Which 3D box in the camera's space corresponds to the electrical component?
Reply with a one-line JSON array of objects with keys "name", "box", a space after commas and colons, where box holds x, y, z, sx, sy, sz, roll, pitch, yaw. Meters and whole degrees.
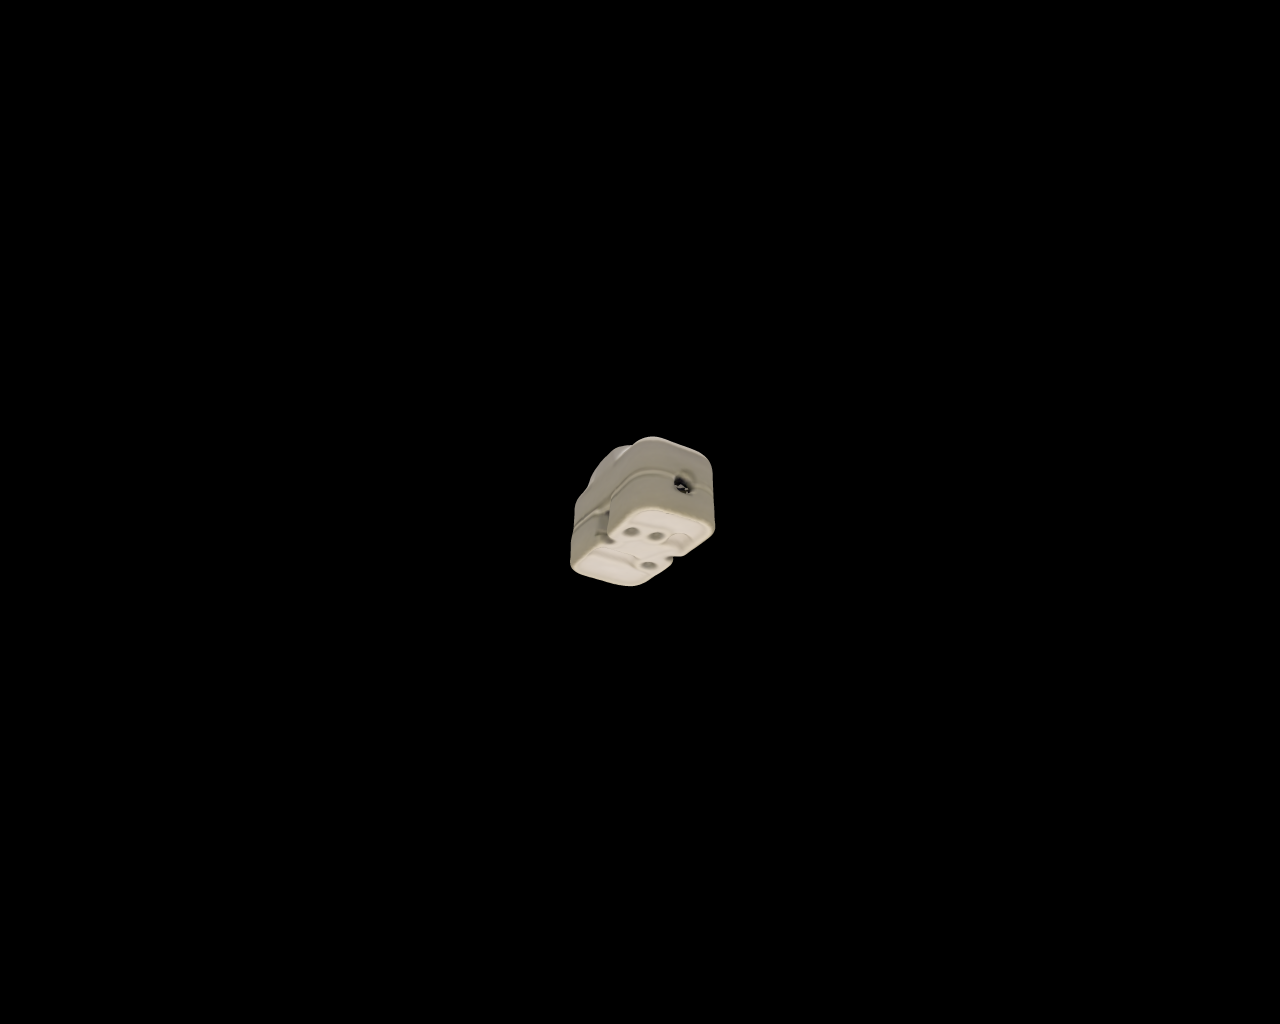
[{"name": "electrical component", "box": [0.001, -0.003, 0.650, 0.054, 0.059, 0.095, 18, -35, -27]}]
